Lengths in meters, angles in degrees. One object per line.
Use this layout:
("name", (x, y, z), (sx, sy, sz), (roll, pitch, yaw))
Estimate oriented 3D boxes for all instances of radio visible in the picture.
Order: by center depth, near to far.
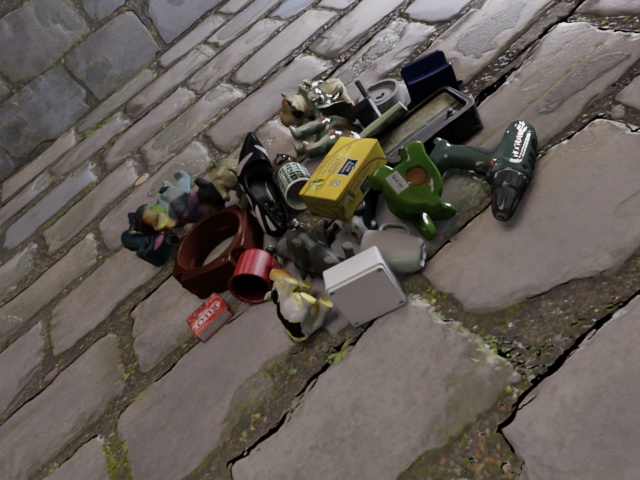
("radio", (0.224, -0.222, 1.150), (0.229, 0.073, 0.131), (-39, 36, 0))

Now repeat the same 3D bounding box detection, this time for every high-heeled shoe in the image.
("high-heeled shoe", (-0.128, -0.129, 1.231), (0.086, 0.248, 0.145), (-15, 9, -21))

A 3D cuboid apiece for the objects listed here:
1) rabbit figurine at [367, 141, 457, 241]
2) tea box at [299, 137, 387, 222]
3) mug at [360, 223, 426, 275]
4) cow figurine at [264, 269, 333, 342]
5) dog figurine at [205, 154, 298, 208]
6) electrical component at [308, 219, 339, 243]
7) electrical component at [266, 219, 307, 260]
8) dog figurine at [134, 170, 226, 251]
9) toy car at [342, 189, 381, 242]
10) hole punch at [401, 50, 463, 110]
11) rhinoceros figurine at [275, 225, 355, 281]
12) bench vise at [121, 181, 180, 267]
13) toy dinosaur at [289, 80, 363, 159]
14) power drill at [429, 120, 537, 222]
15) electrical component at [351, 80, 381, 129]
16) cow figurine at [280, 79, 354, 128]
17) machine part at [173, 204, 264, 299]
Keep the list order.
("rabbit figurine", (0.178, -0.084, 1.002), (0.159, 0.170, 0.121), (43, 82, 10))
("tea box", (0.048, -0.124, 1.070), (0.098, 0.068, 0.169), (11, 56, 39))
("mug", (0.139, 0.017, 0.978), (0.107, 0.080, 0.109), (4, 47, 25))
("cow figurine", (-0.054, 0.121, 1.022), (0.168, 0.068, 0.098), (36, 104, 52))
("dog figurine", (-0.165, -0.178, 1.339), (0.190, 0.172, 0.121), (-37, 48, 12))
("electrical component", (-0.002, -0.003, 1.146), (0.063, 0.021, 0.094), (20, 66, 48))
("electrical component", (-0.071, -0.002, 1.161), (0.102, 0.045, 0.078), (-45, 19, -5))
("dog figurine", (-0.348, -0.061, 1.338), (0.219, 0.191, 0.108), (-76, 10, -48))
("toy car", (0.091, -0.087, 1.116), (0.056, 0.073, 0.202), (-10, 46, 30))
("hole punch", (0.255, -0.351, 1.222), (0.142, 0.115, 0.092), (-26, 33, 12))
("rhinoceros figurine", (-0.010, 0.033, 1.053), (0.191, 0.111, 0.073), (24, 51, 36))
("bench vise", (-0.441, -0.053, 1.452), (0.224, 0.128, 0.240), (-6, 60, 49))
("toy dinosaur", (0.045, -0.234, 1.275), (0.192, 0.131, 0.405), (-27, 48, -5))
("power drill", (0.291, -0.132, 1.002), (0.207, 0.085, 0.232), (4, 52, 45))
("electrical component", (0.103, -0.308, 1.251), (0.048, 0.119, 0.075), (-32, 12, 20))
("cow figurine", (-0.019, -0.364, 1.444), (0.195, 0.127, 0.086), (-31, 36, 4))
("machine part", (-0.237, 0.023, 1.252), (0.201, 0.087, 0.201), (-24, 40, 19))
